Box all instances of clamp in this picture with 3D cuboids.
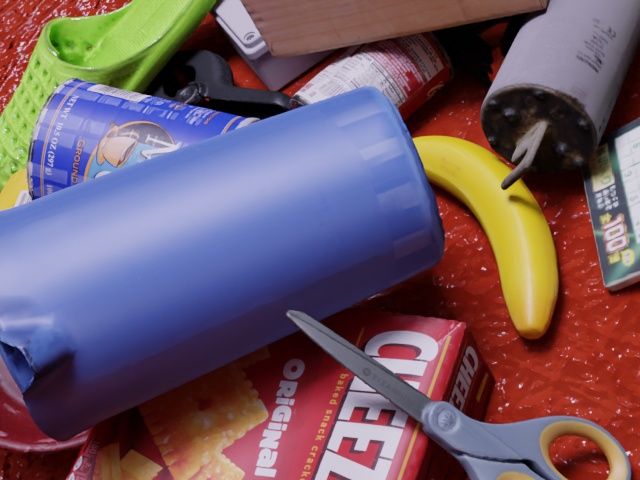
[{"bbox_3d":[-0.087,-0.110,0.857,0.120,0.039,0.171,-29,48,5],"label":"clamp"},{"bbox_3d":[0.137,-0.192,0.806,0.165,0.036,0.210,-21,43,12],"label":"clamp"}]

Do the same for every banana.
[{"bbox_3d":[0.103,-0.016,0.682,0.069,0.037,0.198,-43,45,4],"label":"banana"}]

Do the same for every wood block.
[{"bbox_3d":[0.049,-0.197,0.722,0.206,0.090,0.090,-4,46,32],"label":"wood block"}]

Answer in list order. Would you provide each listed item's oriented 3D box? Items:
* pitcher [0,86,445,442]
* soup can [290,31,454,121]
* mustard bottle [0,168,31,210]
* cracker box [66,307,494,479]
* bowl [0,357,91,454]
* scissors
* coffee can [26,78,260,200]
[{"bbox_3d":[-0.061,0.004,0.602,0.243,0.145,0.149,-22,56,0],"label":"pitcher"},{"bbox_3d":[0.037,-0.109,0.770,0.102,0.068,0.069,-42,46,-8],"label":"soup can"},{"bbox_3d":[-0.229,0.034,0.802,0.096,0.058,0.191,6,57,23],"label":"mustard bottle"},{"bbox_3d":[-0.028,0.117,0.616,0.214,0.072,0.164,4,56,30],"label":"cracker box"},{"bbox_3d":[-0.182,0.067,0.723,0.162,0.055,0.162,2,71,-7],"label":"bowl"},{"bbox_3d":[0.081,0.088,0.549,0.096,0.016,0.202,-36,79,-26],"label":"scissors"},{"bbox_3d":[-0.118,-0.050,0.751,0.140,0.103,0.102,14,59,12],"label":"coffee can"}]
